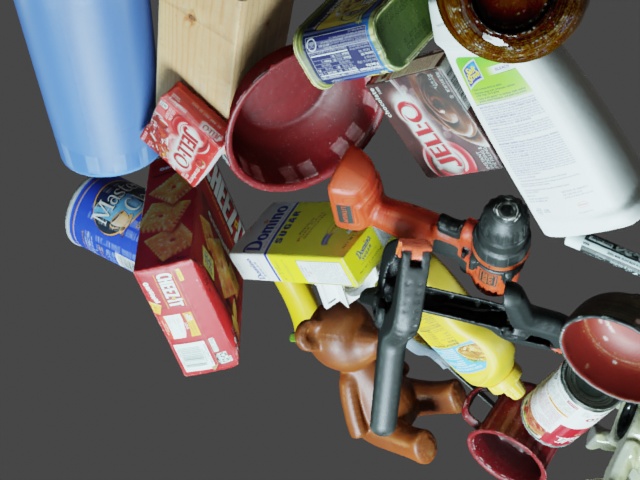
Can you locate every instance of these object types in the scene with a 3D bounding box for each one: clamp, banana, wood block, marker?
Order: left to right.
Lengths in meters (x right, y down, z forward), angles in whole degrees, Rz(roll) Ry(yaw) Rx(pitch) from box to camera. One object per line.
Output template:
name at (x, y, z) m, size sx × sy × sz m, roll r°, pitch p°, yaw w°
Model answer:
wood block at (-0.089, -0.188, 0.980) m, size 0.091 × 0.090 × 0.206 m, roll 34°, pitch 148°, yaw 12°
banana at (-0.031, 0.077, 1.298) m, size 0.070 × 0.037 × 0.198 m, roll 18°, pitch 142°, yaw 28°
clamp at (0.066, 0.060, 0.995) m, size 0.036 × 0.164 × 0.210 m, roll 1°, pitch 135°, yaw -9°
clamp at (0.174, 0.073, 1.011) m, size 0.120 × 0.039 × 0.171 m, roll 5°, pitch 162°, yaw 43°
marker at (0.273, 0.020, 0.930) m, size 0.121 × 0.020 × 0.020 m, roll 26°, pitch 146°, yaw 21°

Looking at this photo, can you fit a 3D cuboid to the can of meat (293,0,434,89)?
can of meat at (0.042, -0.171, 0.855) m, size 0.084 × 0.102 × 0.057 m, roll -3°, pitch 128°, yaw 45°

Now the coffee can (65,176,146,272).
coffee can at (-0.230, -0.015, 1.327) m, size 0.140 × 0.102 × 0.103 m, roll 24°, pitch 145°, yaw 23°

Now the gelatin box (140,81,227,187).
gelatin box at (-0.127, -0.099, 1.012) m, size 0.073 × 0.030 × 0.089 m, roll 42°, pitch 149°, yaw -3°

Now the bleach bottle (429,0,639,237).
bleach bottle at (0.163, -0.120, 0.831) m, size 0.103 × 0.068 × 0.250 m, roll -11°, pitch 120°, yaw 48°

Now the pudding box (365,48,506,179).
pudding box at (0.106, -0.108, 0.924) m, size 0.090 × 0.039 × 0.113 m, roll -6°, pitch 127°, yaw 49°

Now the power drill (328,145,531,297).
power drill at (0.101, -0.019, 0.972) m, size 0.188 × 0.057 × 0.184 m, roll 25°, pitch 163°, yaw 14°

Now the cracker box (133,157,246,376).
cracker box at (-0.135, 0.014, 1.169) m, size 0.072 × 0.213 × 0.164 m, roll -11°, pitch 130°, yaw 9°

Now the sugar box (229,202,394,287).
sugar box at (-0.008, 0.001, 1.127) m, size 0.177 × 0.093 × 0.048 m, roll 3°, pitch 132°, yaw 43°

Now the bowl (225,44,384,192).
bowl at (-0.021, -0.122, 0.966) m, size 0.162 × 0.162 × 0.055 m, roll 84°, pitch 159°, yaw -49°

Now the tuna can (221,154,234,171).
tuna can at (-0.066, -0.098, 1.119) m, size 0.086 × 0.033 × 0.086 m, roll 27°, pitch 146°, yaw 20°

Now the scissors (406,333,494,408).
scissors at (0.131, 0.133, 1.174) m, size 0.201 × 0.016 × 0.096 m, roll 45°, pitch -168°, yaw -6°

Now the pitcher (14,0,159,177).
pitcher at (-0.223, -0.193, 1.045) m, size 0.145 × 0.149 × 0.243 m, roll 13°, pitch 129°, yaw 22°

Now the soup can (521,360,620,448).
soup can at (0.254, 0.160, 1.077) m, size 0.068 × 0.068 × 0.102 m, roll 35°, pitch 147°, yaw 7°

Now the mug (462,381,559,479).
mug at (0.210, 0.202, 1.161) m, size 0.117 × 0.081 × 0.093 m, roll 33°, pitch 148°, yaw 11°

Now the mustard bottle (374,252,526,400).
mustard bottle at (0.147, 0.097, 1.116) m, size 0.191 × 0.058 × 0.096 m, roll 46°, pitch 153°, yaw -10°
